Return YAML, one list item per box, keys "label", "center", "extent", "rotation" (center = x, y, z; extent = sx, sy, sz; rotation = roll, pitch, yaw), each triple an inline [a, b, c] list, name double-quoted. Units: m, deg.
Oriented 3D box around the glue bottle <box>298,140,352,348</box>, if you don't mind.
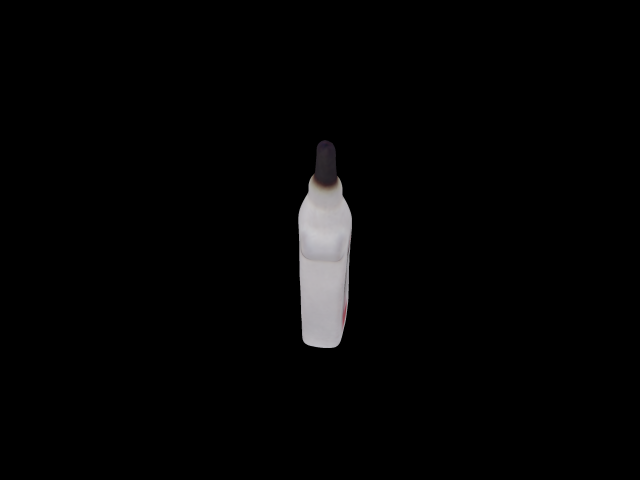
- label: "glue bottle"
  center: [0.004, 0.001, 0.400]
  extent: [0.037, 0.173, 0.078]
  rotation: [2, 50, 3]
